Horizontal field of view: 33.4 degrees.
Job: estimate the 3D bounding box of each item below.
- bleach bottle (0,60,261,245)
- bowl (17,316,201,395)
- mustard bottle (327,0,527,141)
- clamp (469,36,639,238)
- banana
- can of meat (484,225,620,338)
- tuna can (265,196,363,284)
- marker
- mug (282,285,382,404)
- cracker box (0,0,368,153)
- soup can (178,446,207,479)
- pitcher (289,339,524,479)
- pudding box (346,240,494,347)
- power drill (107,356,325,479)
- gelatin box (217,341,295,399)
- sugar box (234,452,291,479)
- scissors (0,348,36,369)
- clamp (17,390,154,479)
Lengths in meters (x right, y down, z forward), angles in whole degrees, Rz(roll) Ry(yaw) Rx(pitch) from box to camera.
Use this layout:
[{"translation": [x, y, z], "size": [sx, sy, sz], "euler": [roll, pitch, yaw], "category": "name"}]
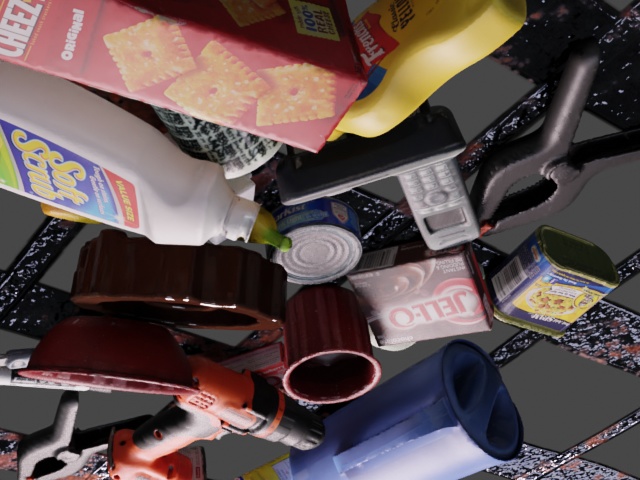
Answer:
[{"translation": [-0.161, -0.061, 0.737], "size": [0.251, 0.068, 0.103], "euler": [21, 138, -3], "category": "bleach bottle"}, {"translation": [-0.183, 0.102, 0.948], "size": [0.162, 0.055, 0.162], "euler": [5, 168, 1], "category": "bowl"}, {"translation": [0.049, -0.127, 0.735], "size": [0.058, 0.096, 0.192], "euler": [26, 130, -36], "category": "mustard bottle"}, {"translation": [0.193, -0.074, 0.872], "size": [0.210, 0.036, 0.164], "euler": [-34, 134, 29], "category": "clamp"}, {"translation": [-0.120, -0.024, 0.859], "size": [0.197, 0.069, 0.037], "euler": [7, 96, -6], "category": "banana"}, {"translation": [0.216, 0.039, 1.000], "size": [0.102, 0.057, 0.084], "euler": [17, 132, -29], "category": "can of meat"}, {"translation": [-0.006, 0.001, 0.931], "size": [0.086, 0.034, 0.086], "euler": [-5, 141, -4], "category": "tuna can"}, {"translation": [-0.263, 0.140, 1.068], "size": [0.121, 0.020, 0.020], "euler": [8, 138, -19], "category": "marker"}, {"translation": [0.002, 0.104, 1.021], "size": [0.093, 0.081, 0.117], "euler": [12, 137, -23], "category": "mug"}, {"translation": [-0.088, -0.154, 0.623], "size": [0.213, 0.164, 0.072], "euler": [15, 133, -27], "category": "cracker box"}, {"translation": [-0.181, 0.267, 1.201], "size": [0.102, 0.068, 0.069], "euler": [0, 140, -12], "category": "soup can"}, {"translation": [0.078, 0.213, 1.131], "size": [0.243, 0.145, 0.149], "euler": [-33, 121, 31], "category": "pitcher"}, {"translation": [0.092, 0.046, 0.966], "size": [0.114, 0.039, 0.090], "euler": [-10, 122, 24], "category": "pudding box"}, {"translation": [-0.112, 0.200, 1.092], "size": [0.184, 0.057, 0.188], "euler": [32, 124, -32], "category": "power drill"}, {"translation": [-0.063, 0.145, 1.102], "size": [0.089, 0.030, 0.073], "euler": [-20, 140, 14], "category": "gelatin box"}, {"translation": [-0.080, 0.295, 1.209], "size": [0.175, 0.048, 0.093], "euler": [-14, 151, -43], "category": "sugar box"}, {"translation": [-0.279, 0.121, 1.018], "size": [0.201, 0.016, 0.096], "euler": [-12, 146, -13], "category": "scissors"}, {"translation": [-0.261, 0.219, 1.153], "size": [0.120, 0.039, 0.172], "euler": [27, 129, -31], "category": "clamp"}]
